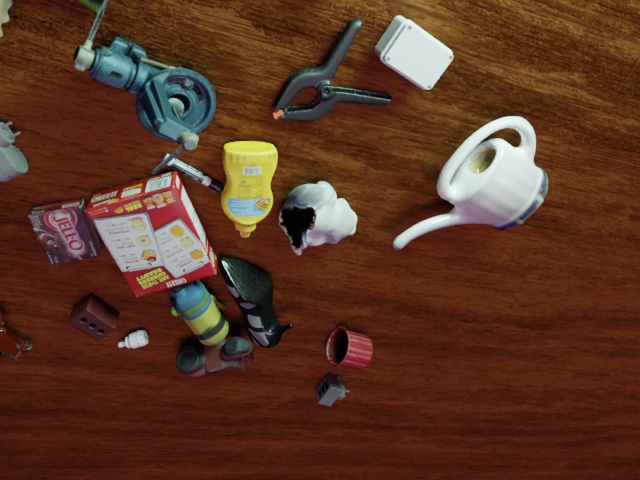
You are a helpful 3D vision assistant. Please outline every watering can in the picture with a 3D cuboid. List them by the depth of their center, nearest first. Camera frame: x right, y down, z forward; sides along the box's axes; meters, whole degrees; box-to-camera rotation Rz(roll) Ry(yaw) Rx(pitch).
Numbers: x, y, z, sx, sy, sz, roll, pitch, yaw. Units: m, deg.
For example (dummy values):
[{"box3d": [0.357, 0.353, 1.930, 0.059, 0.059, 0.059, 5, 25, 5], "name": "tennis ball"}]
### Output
[{"box3d": [0.315, -0.084, 1.039, 0.222, 0.106, 0.343, 26, 113, -28], "name": "watering can"}]

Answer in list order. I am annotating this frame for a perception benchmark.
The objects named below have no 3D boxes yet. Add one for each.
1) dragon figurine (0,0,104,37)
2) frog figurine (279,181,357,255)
[{"box3d": [-0.418, -0.355, 0.696, 0.243, 0.125, 0.401, -5, 126, -20], "name": "dragon figurine"}, {"box3d": [0.003, -0.051, 1.011, 0.161, 0.124, 0.135, -21, 126, -45], "name": "frog figurine"}]
